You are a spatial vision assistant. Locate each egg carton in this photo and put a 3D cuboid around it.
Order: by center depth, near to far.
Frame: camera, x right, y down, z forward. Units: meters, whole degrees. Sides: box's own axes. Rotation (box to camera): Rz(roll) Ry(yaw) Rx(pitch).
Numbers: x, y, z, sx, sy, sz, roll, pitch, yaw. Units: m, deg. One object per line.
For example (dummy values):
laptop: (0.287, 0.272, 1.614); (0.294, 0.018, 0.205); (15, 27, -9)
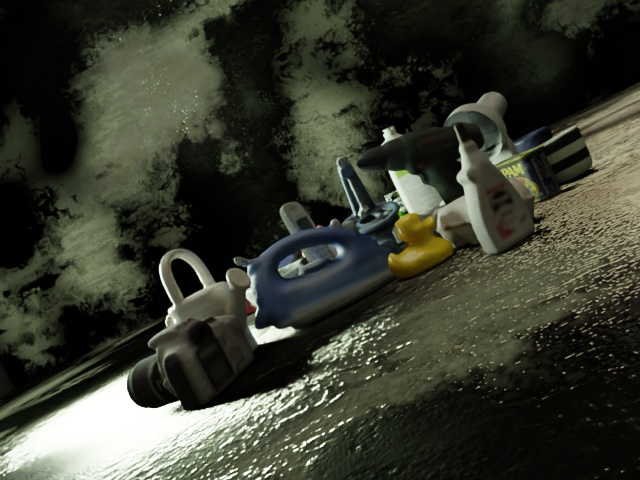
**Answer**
egg carton: (0.247, -0.039, 0.861); (0.107, 0.069, 0.150); (-27, 3, -21)

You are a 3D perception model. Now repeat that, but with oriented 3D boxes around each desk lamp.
desk lamp: (0.359, -0.192, 1.166); (0.117, 0.213, 0.204); (-23, 5, 45)

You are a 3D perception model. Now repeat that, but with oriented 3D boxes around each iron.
iron: (-0.002, 0.041, 0.907); (0.258, 0.141, 0.118); (-27, 3, -6)

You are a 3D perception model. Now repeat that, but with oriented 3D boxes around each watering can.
watering can: (-0.175, 0.098, 0.880); (0.172, 0.194, 0.101); (-26, 3, 8)

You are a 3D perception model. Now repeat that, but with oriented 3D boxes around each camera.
camera: (-0.183, 0.161, 0.764); (0.136, 0.101, 0.143); (-25, 3, 23)

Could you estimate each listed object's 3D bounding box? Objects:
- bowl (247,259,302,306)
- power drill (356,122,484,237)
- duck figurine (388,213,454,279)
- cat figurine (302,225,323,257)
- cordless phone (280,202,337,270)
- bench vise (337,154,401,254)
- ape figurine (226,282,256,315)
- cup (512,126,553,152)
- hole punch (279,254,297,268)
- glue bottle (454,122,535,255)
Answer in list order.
bowl: (-0.065, 0.096, 1.137); (0.167, 0.075, 0.167); (-26, 3, 2)
power drill: (0.210, -0.110, 1.062); (0.229, 0.208, 0.075); (-26, 3, 4)
duck figurine: (0.142, 0.003, 0.869); (0.105, 0.086, 0.077); (-27, 3, -16)
cat figurine: (0.008, 0.027, 1.297); (0.067, 0.118, 0.128); (-23, 5, 45)
cordless phone: (0.009, 0.004, 1.035); (0.094, 0.185, 0.148); (-24, 4, 34)
bench vise: (0.076, -0.053, 1.108); (0.122, 0.220, 0.207); (-27, 3, -15)
ape figurine: (-0.200, 0.141, 1.355); (0.076, 0.092, 0.078); (-26, 3, -4)
cup: (0.478, -0.191, 1.281); (0.092, 0.095, 0.117); (-27, 3, -14)
hole punch: (-0.094, 0.092, 1.309); (0.108, 0.091, 0.101); (-24, 4, 33)
glue bottle: (0.212, -0.072, 0.739); (0.078, 0.173, 0.037); (-28, 4, -27)
